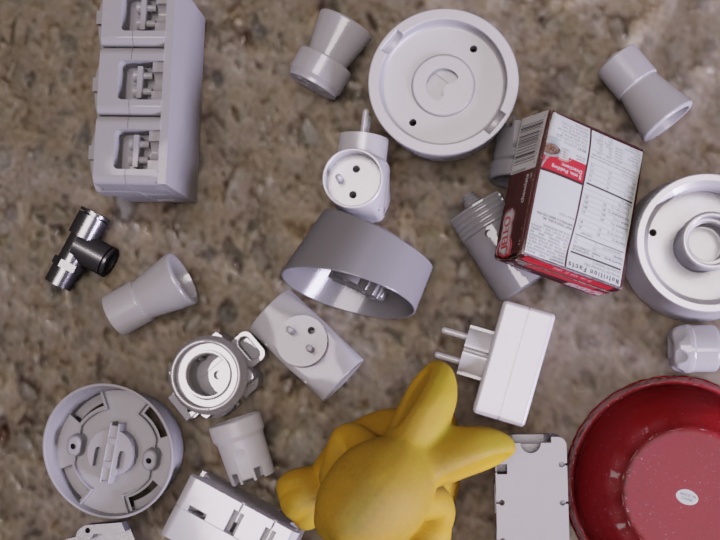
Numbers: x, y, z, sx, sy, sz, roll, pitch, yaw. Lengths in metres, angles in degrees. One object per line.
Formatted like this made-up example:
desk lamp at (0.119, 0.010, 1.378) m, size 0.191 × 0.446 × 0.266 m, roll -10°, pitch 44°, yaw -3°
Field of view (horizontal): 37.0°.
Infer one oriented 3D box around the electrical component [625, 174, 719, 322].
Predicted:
electrical component at (0.246, -0.018, 0.771) m, size 0.108 × 0.060 × 0.108 m, roll -1°, pitch 84°, yaw 6°

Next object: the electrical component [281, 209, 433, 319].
electrical component at (0.000, 0.000, 0.777) m, size 0.099 × 0.099 × 0.064 m, roll 27°, pitch 82°, yaw 8°

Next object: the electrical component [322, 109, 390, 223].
electrical component at (0.001, -0.078, 0.793) m, size 0.043 × 0.077 × 0.079 m, roll 7°, pitch 84°, yaw 6°

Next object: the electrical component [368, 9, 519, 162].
electrical component at (0.062, -0.132, 0.800) m, size 0.108 × 0.060 × 0.108 m, roll -1°, pitch 84°, yaw 6°

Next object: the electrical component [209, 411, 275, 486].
electrical component at (-0.087, 0.133, 0.802) m, size 0.040 × 0.040 × 0.046 m, roll -19°, pitch 89°, yaw 4°

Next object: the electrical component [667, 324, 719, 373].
electrical component at (0.255, 0.057, 0.776) m, size 0.061 × 0.035 × 0.035 m, roll -1°, pitch 84°, yaw 3°

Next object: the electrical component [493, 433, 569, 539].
electrical component at (0.121, 0.163, 0.768) m, size 0.050 × 0.056 × 0.089 m, roll -1°, pitch 84°, yaw 6°

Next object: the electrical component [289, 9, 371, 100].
electrical component at (-0.023, -0.164, 0.820) m, size 0.045 × 0.045 × 0.055 m, roll 28°, pitch 88°, yaw 8°

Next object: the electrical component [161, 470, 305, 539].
electrical component at (-0.093, 0.194, 0.790) m, size 0.089 × 0.050 × 0.055 m, roll 27°, pitch 87°, yaw 8°

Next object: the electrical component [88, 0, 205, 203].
electrical component at (-0.160, -0.131, 0.808) m, size 0.062 × 0.089 × 0.150 m, roll 1°, pitch 85°, yaw 6°

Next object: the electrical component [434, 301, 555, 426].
electrical component at (0.093, 0.063, 0.785) m, size 0.076 × 0.047 × 0.083 m, roll 16°, pitch 86°, yaw 7°

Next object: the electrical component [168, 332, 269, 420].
electrical component at (-0.108, 0.078, 0.799) m, size 0.078 × 0.057 × 0.058 m, roll -41°, pitch 82°, yaw 1°

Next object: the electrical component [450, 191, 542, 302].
electrical component at (0.100, -0.022, 0.795) m, size 0.043 × 0.043 × 0.081 m, roll -31°, pitch 82°, yaw 2°

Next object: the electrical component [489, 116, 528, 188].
electrical component at (0.118, -0.088, 0.802) m, size 0.040 × 0.040 × 0.046 m, roll 5°, pitch 79°, yaw 6°

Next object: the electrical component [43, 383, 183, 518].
electrical component at (-0.181, 0.133, 0.798) m, size 0.099 × 0.064 × 0.099 m, roll -1°, pitch 85°, yaw 6°

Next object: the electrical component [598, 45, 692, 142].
electrical component at (0.208, -0.134, 0.797) m, size 0.044 × 0.044 × 0.065 m, roll -36°, pitch 78°, yaw 1°

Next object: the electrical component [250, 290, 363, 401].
electrical component at (-0.041, 0.053, 0.784) m, size 0.077 × 0.079 × 0.043 m, roll 43°, pitch 86°, yaw 8°

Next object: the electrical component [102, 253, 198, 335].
electrical component at (-0.162, 0.021, 0.819) m, size 0.065 × 0.044 × 0.044 m, roll -28°, pitch 82°, yaw 7°
